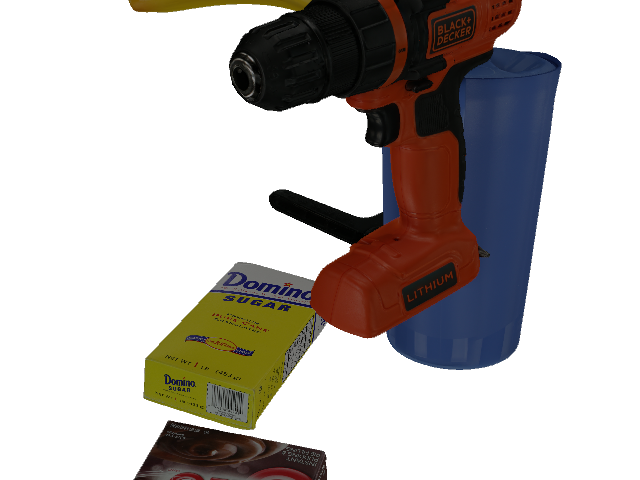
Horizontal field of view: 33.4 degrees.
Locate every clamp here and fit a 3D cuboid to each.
[{"bbox_3d":[0.054,0.015,1.059,0.210,0.164,0.036,1,-40,-4],"label":"clamp"}]

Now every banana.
[{"bbox_3d":[-0.052,-0.194,0.833,0.198,0.069,0.037,13,-40,17],"label":"banana"}]

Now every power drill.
[{"bbox_3d":[0.032,-0.045,0.559,0.184,0.188,0.057,-25,39,-35],"label":"power drill"}]

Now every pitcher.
[{"bbox_3d":[0.103,-0.024,0.819,0.149,0.243,0.145,-7,22,-19],"label":"pitcher"}]

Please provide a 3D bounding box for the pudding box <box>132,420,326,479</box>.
[{"bbox_3d":[-0.061,0.164,0.673,0.113,0.039,0.090,7,30,13],"label":"pudding box"}]

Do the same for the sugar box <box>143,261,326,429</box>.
[{"bbox_3d":[-0.062,0.079,0.871,0.093,0.048,0.176,15,31,14],"label":"sugar box"}]
